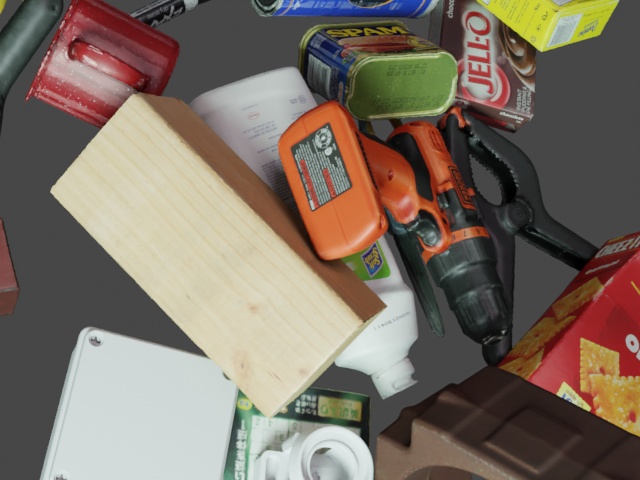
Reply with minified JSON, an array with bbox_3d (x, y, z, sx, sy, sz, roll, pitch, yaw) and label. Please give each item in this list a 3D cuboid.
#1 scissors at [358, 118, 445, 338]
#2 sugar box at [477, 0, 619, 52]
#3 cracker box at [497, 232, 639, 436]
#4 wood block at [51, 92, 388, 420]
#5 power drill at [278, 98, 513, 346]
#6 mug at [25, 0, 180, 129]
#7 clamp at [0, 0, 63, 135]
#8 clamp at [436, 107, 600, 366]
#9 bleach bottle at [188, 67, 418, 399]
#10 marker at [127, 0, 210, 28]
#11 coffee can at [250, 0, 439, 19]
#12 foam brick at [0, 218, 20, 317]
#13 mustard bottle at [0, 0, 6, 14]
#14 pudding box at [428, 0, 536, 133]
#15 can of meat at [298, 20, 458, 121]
[{"bbox_3d":[0.042,-0.022,0.834,0.096,0.016,0.202,4,66,-23],"label":"scissors"},{"bbox_3d":[0.160,-0.234,0.918,0.093,0.048,0.176,-20,53,-41],"label":"sugar box"},{"bbox_3d":[0.230,0.117,0.805,0.213,0.072,0.164,-41,99,-29],"label":"cracker box"},{"bbox_3d":[-0.064,0.006,0.709,0.206,0.090,0.090,45,102,7],"label":"wood block"},{"bbox_3d":[0.059,-0.014,0.752,0.187,0.057,0.184,14,49,-56],"label":"power drill"},{"bbox_3d":[-0.149,-0.121,0.748,0.081,0.117,0.093,26,88,-16],"label":"mug"},{"bbox_3d":[-0.228,-0.096,0.711,0.039,0.120,0.171,26,62,-43],"label":"clamp"},{"bbox_3d":[0.162,-0.014,0.869,0.164,0.036,0.210,-18,80,-29],"label":"clamp"},{"bbox_3d":[-0.005,0.001,0.782,0.102,0.068,0.251,-23,81,-27],"label":"bleach bottle"},{"bbox_3d":[-0.125,-0.178,0.833,0.121,0.020,0.020,-34,84,-30],"label":"marker"},{"bbox_3d":[0.020,-0.232,0.865,0.140,0.103,0.103,-4,70,-23],"label":"coffee can"},{"bbox_3d":[-0.238,0.023,0.683,0.078,0.053,0.051,-10,73,-25],"label":"foam brick"},{"bbox_3d":[-0.264,-0.162,0.695,0.191,0.058,0.096,-29,71,4],"label":"mustard bottle"},{"bbox_3d":[0.138,-0.156,0.917,0.090,0.039,0.113,14,63,-15],"label":"pudding box"},{"bbox_3d":[0.046,-0.132,0.836,0.101,0.057,0.084,-8,29,-25],"label":"can of meat"}]
